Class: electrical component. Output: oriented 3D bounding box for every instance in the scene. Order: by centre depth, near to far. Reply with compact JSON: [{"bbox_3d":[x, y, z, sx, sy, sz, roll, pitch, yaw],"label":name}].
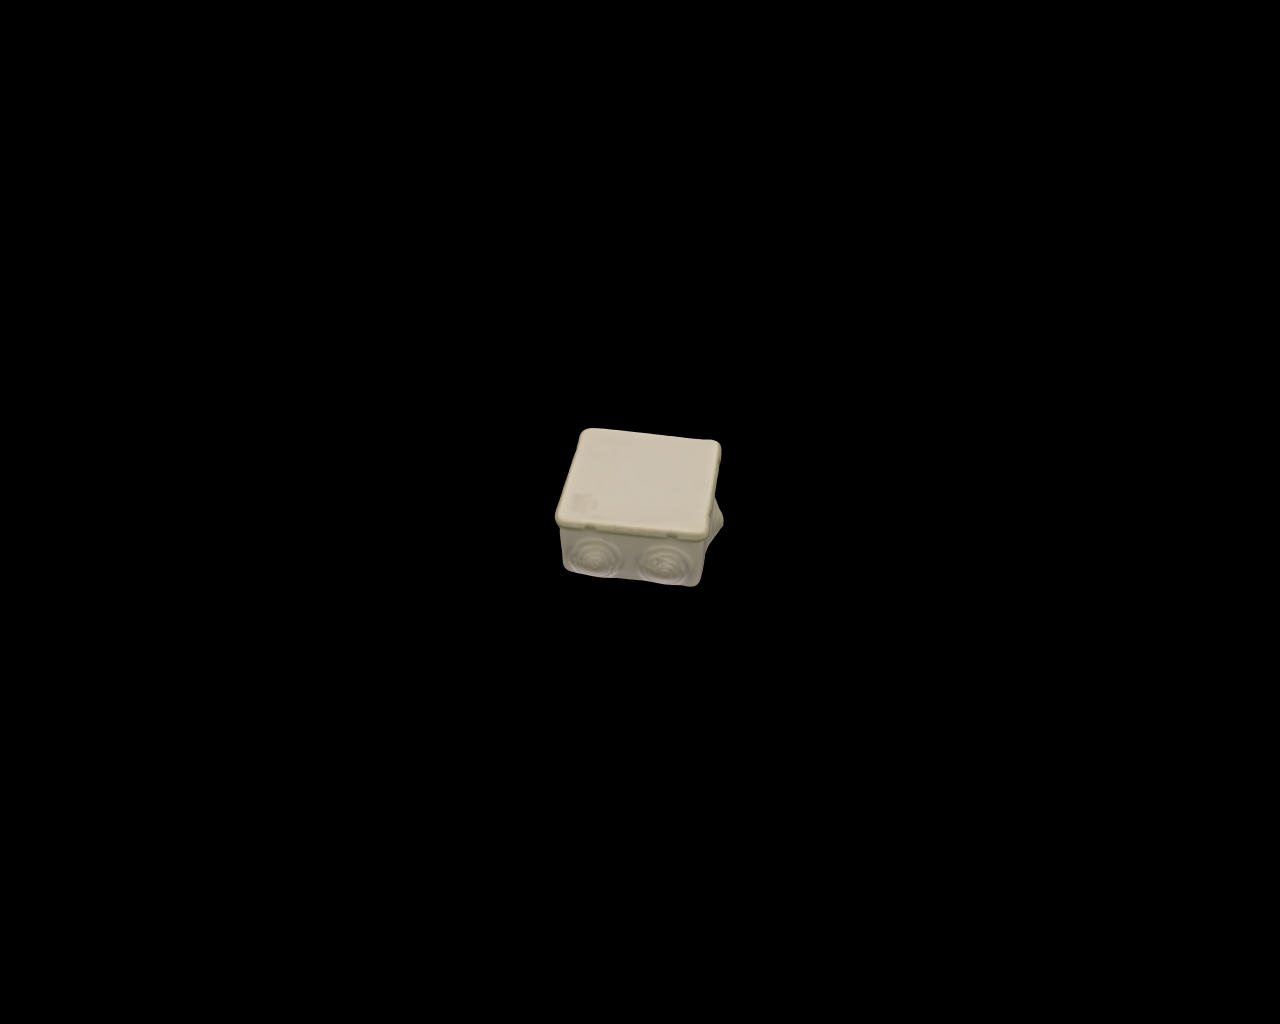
[{"bbox_3d":[0.001,-0.003,0.650,0.100,0.048,0.100,6,43,7],"label":"electrical component"}]
